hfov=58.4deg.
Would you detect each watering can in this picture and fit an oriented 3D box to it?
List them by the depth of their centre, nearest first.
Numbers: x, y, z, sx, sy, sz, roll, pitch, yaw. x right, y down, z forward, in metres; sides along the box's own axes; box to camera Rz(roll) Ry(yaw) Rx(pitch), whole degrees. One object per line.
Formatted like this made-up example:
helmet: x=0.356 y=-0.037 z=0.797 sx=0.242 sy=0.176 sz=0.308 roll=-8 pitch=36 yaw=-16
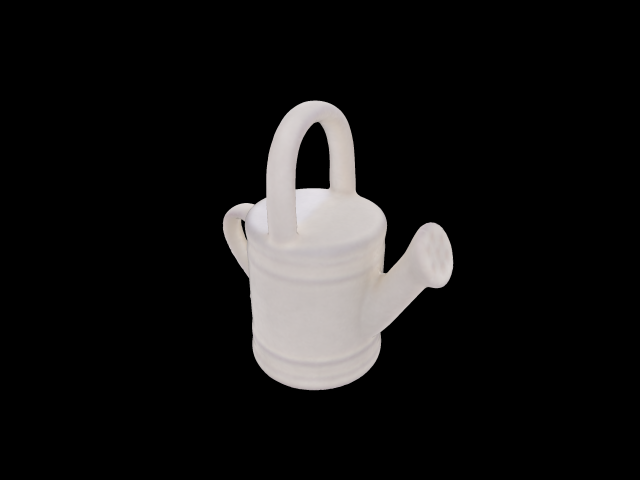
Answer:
watering can: x=0.005 y=0.000 z=0.402 sx=0.172 sy=0.194 sz=0.101 roll=5 pitch=29 yaw=9
